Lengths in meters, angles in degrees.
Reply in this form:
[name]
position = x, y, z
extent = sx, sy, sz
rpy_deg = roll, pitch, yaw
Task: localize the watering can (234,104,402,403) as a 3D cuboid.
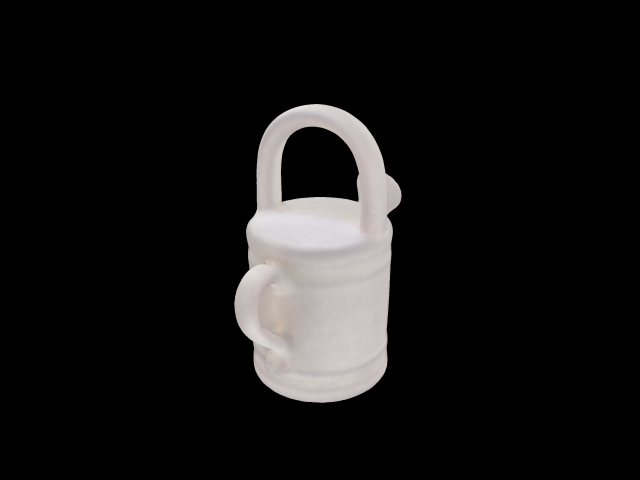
[watering can]
position = 0.002, 0.001, 0.401
extent = 0.100, 0.194, 0.173
rpy_deg = 4, 25, 10
